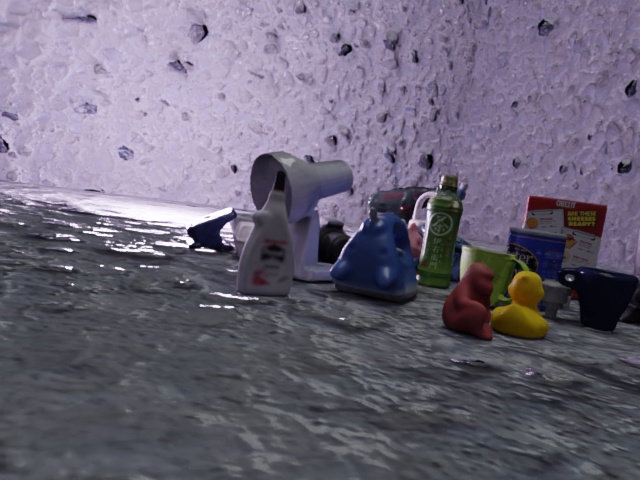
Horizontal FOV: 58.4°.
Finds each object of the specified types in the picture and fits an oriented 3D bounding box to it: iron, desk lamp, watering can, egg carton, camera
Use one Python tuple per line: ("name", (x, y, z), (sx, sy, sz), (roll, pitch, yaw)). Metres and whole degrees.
("iron", (0.113, 0.019, 0.954), (0.118, 0.141, 0.259), (10, 5, 23))
("desk lamp", (-0.023, -0.040, 0.985), (0.204, 0.213, 0.117), (4, 6, -41))
("watering can", (0.276, -0.025, 1.448), (0.100, 0.194, 0.173), (10, 5, 24))
("egg carton", (-0.120, 0.005, 1.148), (0.107, 0.069, 0.150), (7, 5, -14))
("camera", (0.011, 0.004, 1.198), (0.143, 0.101, 0.136), (6, 5, -27))

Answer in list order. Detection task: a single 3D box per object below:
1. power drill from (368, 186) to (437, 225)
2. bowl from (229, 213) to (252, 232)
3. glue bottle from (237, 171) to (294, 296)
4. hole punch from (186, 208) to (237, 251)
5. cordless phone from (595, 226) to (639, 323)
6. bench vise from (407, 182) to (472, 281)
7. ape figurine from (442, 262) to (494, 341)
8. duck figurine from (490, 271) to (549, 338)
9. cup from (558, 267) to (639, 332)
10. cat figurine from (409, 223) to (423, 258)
("power drill", (0.237, -0.051, 1.604), (0.228, 0.208, 0.076), (11, 6, 29))
("bowl", (-0.138, -0.018, 1.355), (0.167, 0.075, 0.167), (8, 5, 0))
("glue bottle", (-0.067, -0.010, 0.793), (0.078, 0.173, 0.037), (5, 6, -33))
("hole punch", (-0.229, -0.027, 1.206), (0.101, 0.091, 0.108), (7, 5, -18))
("cordless phone", (0.581, 0.056, 1.074), (0.094, 0.185, 0.147), (7, 5, -20))
("bench vise", (0.252, -0.029, 1.293), (0.206, 0.220, 0.122), (10, 5, 21))
("ape figurine", (0.200, 0.075, 0.742), (0.075, 0.092, 0.078), (13, 6, 42))
("duck figurine", (0.280, 0.086, 0.791), (0.077, 0.086, 0.105), (11, 6, 32))
("cup", (0.435, 0.094, 0.913), (0.117, 0.095, 0.092), (9, 5, 13))
("cat figurine", (0.173, 0.019, 1.206), (0.067, 0.118, 0.128), (12, 6, 39))
